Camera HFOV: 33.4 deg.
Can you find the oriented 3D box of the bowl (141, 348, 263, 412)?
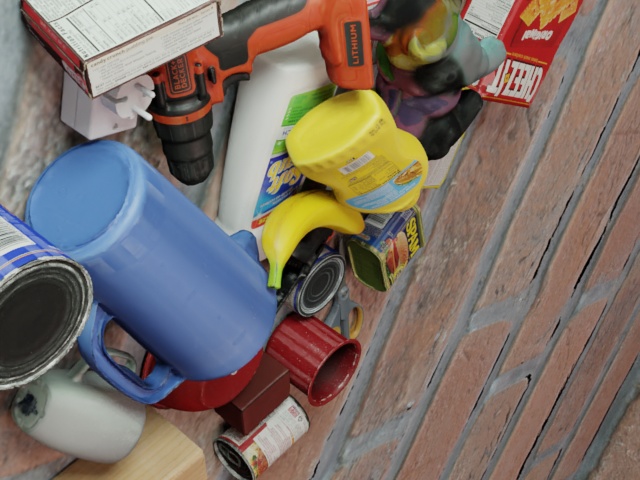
[{"bbox_3d":[-0.111,0.125,1.128,0.161,0.055,0.162,-38,147,-31],"label":"bowl"}]

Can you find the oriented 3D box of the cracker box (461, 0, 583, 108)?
[{"bbox_3d":[0.239,-0.268,1.256,0.163,0.072,0.214,-3,122,-56],"label":"cracker box"}]

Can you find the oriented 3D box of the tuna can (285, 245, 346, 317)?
[{"bbox_3d":[-0.009,0.045,1.225,0.086,0.034,0.086,-37,146,-32],"label":"tuna can"}]

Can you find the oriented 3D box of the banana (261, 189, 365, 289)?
[{"bbox_3d":[-0.009,-0.015,1.034,0.197,0.037,0.070,-31,125,-57],"label":"banana"}]

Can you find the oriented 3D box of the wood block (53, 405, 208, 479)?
[{"bbox_3d":[-0.218,0.277,1.079,0.205,0.090,0.091,-38,147,-31],"label":"wood block"}]

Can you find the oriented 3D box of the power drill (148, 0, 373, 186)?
[{"bbox_3d":[-0.052,-0.140,0.873,0.187,0.057,0.184,-17,132,-13],"label":"power drill"}]

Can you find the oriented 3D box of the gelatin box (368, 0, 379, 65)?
[{"bbox_3d":[0.027,-0.200,1.041,0.089,0.030,0.073,-30,141,-45],"label":"gelatin box"}]

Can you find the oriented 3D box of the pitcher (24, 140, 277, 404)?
[{"bbox_3d":[-0.145,0.029,0.903,0.145,0.149,0.242,-20,148,12],"label":"pitcher"}]

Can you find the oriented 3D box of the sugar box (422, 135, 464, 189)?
[{"bbox_3d":[0.096,-0.105,1.228,0.175,0.048,0.093,-4,122,-51],"label":"sugar box"}]

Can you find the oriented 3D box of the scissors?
[{"bbox_3d":[0.015,0.082,1.319,0.096,0.016,0.201,-48,150,-18],"label":"scissors"}]

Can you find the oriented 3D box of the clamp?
[{"bbox_3d":[-0.030,0.031,1.128,0.120,0.039,0.171,-58,172,23],"label":"clamp"}]

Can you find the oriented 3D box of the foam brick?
[{"bbox_3d":[-0.079,0.173,1.228,0.078,0.053,0.051,-38,146,-29],"label":"foam brick"}]

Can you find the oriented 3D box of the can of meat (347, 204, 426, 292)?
[{"bbox_3d":[0.079,0.003,1.285,0.083,0.057,0.102,-52,152,-23],"label":"can of meat"}]

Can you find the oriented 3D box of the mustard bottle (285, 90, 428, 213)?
[{"bbox_3d":[0.050,-0.070,1.014,0.096,0.058,0.191,-31,150,14],"label":"mustard bottle"}]

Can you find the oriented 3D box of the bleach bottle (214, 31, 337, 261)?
[{"bbox_3d":[-0.047,-0.072,1.024,0.102,0.068,0.251,-24,140,-44],"label":"bleach bottle"}]

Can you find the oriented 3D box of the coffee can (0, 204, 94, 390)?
[{"bbox_3d":[-0.241,0.023,0.736,0.102,0.140,0.103,-38,146,-32],"label":"coffee can"}]

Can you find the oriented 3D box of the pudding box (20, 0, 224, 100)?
[{"bbox_3d":[-0.138,-0.157,0.748,0.113,0.090,0.039,-32,150,-21],"label":"pudding box"}]

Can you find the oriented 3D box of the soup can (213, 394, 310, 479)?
[{"bbox_3d":[-0.070,0.236,1.290,0.102,0.069,0.068,-39,147,-31],"label":"soup can"}]

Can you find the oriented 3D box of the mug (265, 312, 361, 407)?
[{"bbox_3d":[-0.005,0.137,1.275,0.117,0.082,0.093,6,114,-58],"label":"mug"}]
